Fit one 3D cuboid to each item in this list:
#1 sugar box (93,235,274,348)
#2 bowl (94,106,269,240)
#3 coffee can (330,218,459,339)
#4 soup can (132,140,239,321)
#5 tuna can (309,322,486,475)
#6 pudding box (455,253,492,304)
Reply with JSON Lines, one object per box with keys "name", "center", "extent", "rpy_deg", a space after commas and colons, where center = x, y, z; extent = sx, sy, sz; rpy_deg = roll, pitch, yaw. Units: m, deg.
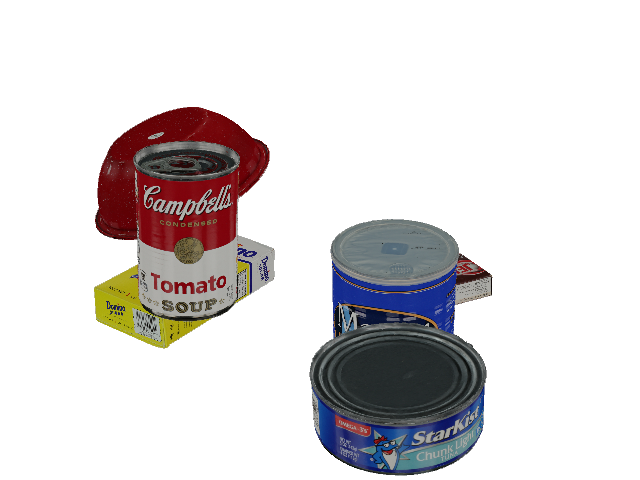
{"name": "sugar box", "center": [-0.135, 0.043, 1.086], "extent": [0.093, 0.048, 0.175], "rpy_deg": [19, 34, 29]}
{"name": "bowl", "center": [-0.127, -0.067, 0.903], "extent": [0.162, 0.055, 0.162], "rpy_deg": [-18, 28, 10]}
{"name": "coffee can", "center": [0.060, 0.067, 0.884], "extent": [0.103, 0.140, 0.103], "rpy_deg": [-1, 27, 0]}
{"name": "soup can", "center": [-0.088, -0.007, 0.700], "extent": [0.068, 0.102, 0.068], "rpy_deg": [2, 24, -1]}
{"name": "tuna can", "center": [0.038, 0.077, 0.524], "extent": [0.086, 0.034, 0.086], "rpy_deg": [-2, 27, 1]}
{"name": "pudding box", "center": [0.177, 0.060, 1.535], "extent": [0.113, 0.039, 0.090], "rpy_deg": [-15, 23, -18]}
